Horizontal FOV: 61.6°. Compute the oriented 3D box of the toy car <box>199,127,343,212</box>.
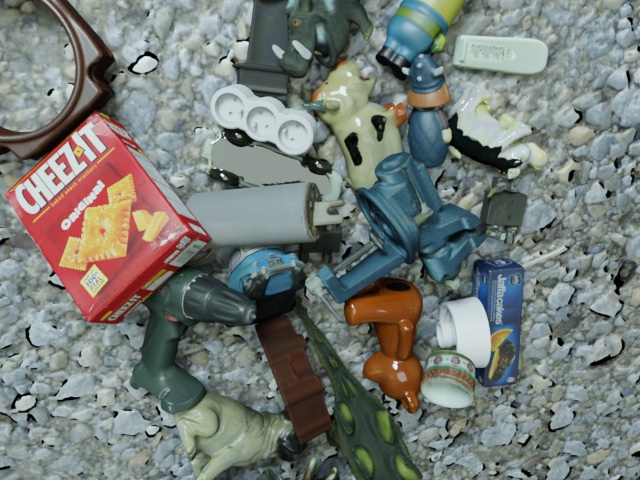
[{"bbox_3d":[-0.067,-0.095,0.745,0.202,0.056,0.073,18,94,-10],"label":"toy car"}]

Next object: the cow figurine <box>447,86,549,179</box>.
[{"bbox_3d":[0.251,-0.139,0.780,0.167,0.068,0.098,37,101,-13],"label":"cow figurine"}]

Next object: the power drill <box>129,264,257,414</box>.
[{"bbox_3d":[-0.191,0.129,0.724,0.232,0.086,0.207,23,122,24],"label":"power drill"}]

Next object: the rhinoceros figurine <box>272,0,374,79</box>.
[{"bbox_3d":[0.011,-0.290,0.676,0.112,0.073,0.190,23,92,-38],"label":"rhinoceros figurine"}]

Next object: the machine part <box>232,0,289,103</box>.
[{"bbox_3d":[-0.072,-0.258,0.712,0.084,0.039,0.138,8,104,-6],"label":"machine part"}]

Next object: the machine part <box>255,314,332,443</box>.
[{"bbox_3d":[-0.037,0.194,0.762,0.056,0.179,0.179,-21,107,-11],"label":"machine part"}]

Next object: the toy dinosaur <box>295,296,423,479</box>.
[{"bbox_3d":[0.074,0.294,0.796,0.105,0.198,0.471,-30,74,-12],"label":"toy dinosaur"}]

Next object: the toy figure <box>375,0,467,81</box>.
[{"bbox_3d":[0.147,-0.303,0.710,0.082,0.089,0.180,34,94,-22],"label":"toy figure"}]

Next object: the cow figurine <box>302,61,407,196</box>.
[{"bbox_3d":[0.055,-0.148,0.740,0.127,0.086,0.194,-19,109,-9],"label":"cow figurine"}]

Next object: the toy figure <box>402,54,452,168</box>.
[{"bbox_3d":[0.145,-0.175,0.725,0.064,0.058,0.154,0,121,12],"label":"toy figure"}]

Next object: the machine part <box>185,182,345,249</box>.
[{"bbox_3d":[-0.085,-0.031,0.697,0.243,0.079,0.079,-3,107,19],"label":"machine part"}]

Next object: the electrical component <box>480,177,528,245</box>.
[{"bbox_3d":[0.279,-0.044,0.821,0.078,0.045,0.102,11,103,-11],"label":"electrical component"}]

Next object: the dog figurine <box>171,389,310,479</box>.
[{"bbox_3d":[-0.117,0.272,0.820,0.190,0.121,0.172,-21,110,-19],"label":"dog figurine"}]

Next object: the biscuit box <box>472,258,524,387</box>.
[{"bbox_3d":[0.280,0.130,0.858,0.063,0.059,0.202,-5,105,-8],"label":"biscuit box"}]

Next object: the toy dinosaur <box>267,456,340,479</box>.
[{"bbox_3d":[-0.153,0.431,0.817,0.405,0.131,0.192,2,110,-12],"label":"toy dinosaur"}]

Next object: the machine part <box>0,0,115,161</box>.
[{"bbox_3d":[-0.373,-0.213,0.648,0.201,0.087,0.201,-39,108,2],"label":"machine part"}]

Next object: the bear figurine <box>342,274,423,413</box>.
[{"bbox_3d":[0.093,0.156,0.808,0.132,0.120,0.195,0,110,-5],"label":"bear figurine"}]

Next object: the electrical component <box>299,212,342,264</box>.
[{"bbox_3d":[-0.002,-0.002,0.780,0.063,0.021,0.093,1,132,-9],"label":"electrical component"}]

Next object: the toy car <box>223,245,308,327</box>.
[{"bbox_3d":[-0.087,0.051,0.748,0.109,0.161,0.103,-13,64,-26],"label":"toy car"}]

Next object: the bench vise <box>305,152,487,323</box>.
[{"bbox_3d":[0.093,0.012,0.714,0.241,0.129,0.223,-35,129,-6],"label":"bench vise"}]
